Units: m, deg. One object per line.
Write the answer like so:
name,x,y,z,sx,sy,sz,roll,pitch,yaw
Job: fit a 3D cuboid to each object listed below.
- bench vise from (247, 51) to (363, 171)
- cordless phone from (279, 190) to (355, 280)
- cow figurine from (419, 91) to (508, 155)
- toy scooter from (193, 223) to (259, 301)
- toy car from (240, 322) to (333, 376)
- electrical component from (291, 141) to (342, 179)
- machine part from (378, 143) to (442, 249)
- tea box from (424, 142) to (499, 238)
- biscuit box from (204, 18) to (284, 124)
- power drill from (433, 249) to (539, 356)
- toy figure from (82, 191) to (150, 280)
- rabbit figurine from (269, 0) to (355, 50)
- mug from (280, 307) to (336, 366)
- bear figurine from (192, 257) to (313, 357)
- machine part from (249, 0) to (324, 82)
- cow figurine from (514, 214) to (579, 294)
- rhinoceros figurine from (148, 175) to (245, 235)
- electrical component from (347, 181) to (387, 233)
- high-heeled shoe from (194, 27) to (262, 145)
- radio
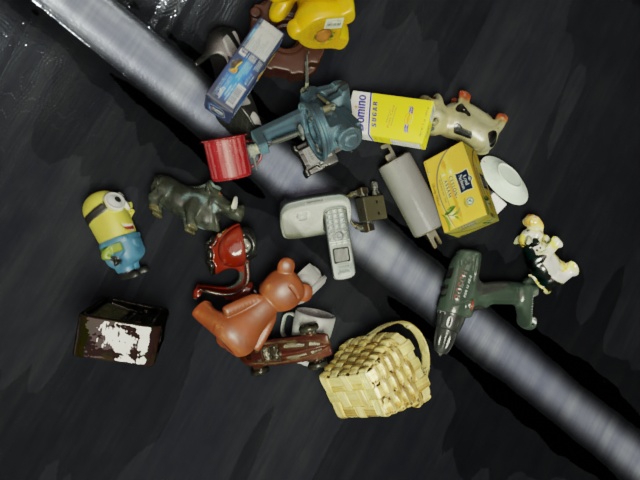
bench vise,-0.036,-0.228,1.042,0.241,0.128,0.224,-24,58,-11
cordless phone,-0.003,-0.003,1.095,0.147,0.089,0.184,-10,93,-9
cow figurine,0.289,-0.248,1.150,0.195,0.085,0.127,28,77,-7
toy scooter,-0.188,0.060,1.064,0.135,0.075,0.183,-6,99,-12
toy car,-0.072,0.214,1.043,0.202,0.053,0.089,-11,89,29
electrical component,0.008,-0.184,1.121,0.119,0.048,0.074,-24,92,-7
machine part,0.194,-0.094,1.129,0.079,0.079,0.243,-29,91,-9
tea box,0.288,-0.102,1.102,0.068,0.098,0.169,15,55,-47
biscuit box,-0.145,-0.322,1.025,0.059,0.063,0.202,33,73,-10
power drill,0.351,0.142,1.146,0.207,0.086,0.232,8,84,0
toy figure,-0.396,-0.009,1.038,0.089,0.082,0.180,-18,93,-10
rabbit figurine,-0.022,-0.466,1.057,0.162,0.122,0.173,-10,76,-3
mug,-0.031,0.194,1.085,0.110,0.081,0.107,11,92,14
bear figurine,-0.121,0.120,1.017,0.196,0.132,0.120,-49,127,-19
machine part,-0.070,-0.419,1.116,0.179,0.056,0.179,0,89,-9
cow figurine,0.477,0.030,1.172,0.098,0.068,0.167,-36,92,-3
rhinoceros figurine,-0.246,-0.070,1.071,0.190,0.073,0.112,19,74,-5
electrical component,0.097,-0.067,1.131,0.078,0.045,0.102,-17,93,-39
high-heeled shoe,-0.158,-0.312,1.108,0.248,0.086,0.145,55,49,-20
radio,-0.347,0.159,0.963,0.131,0.230,0.073,12,90,-12
